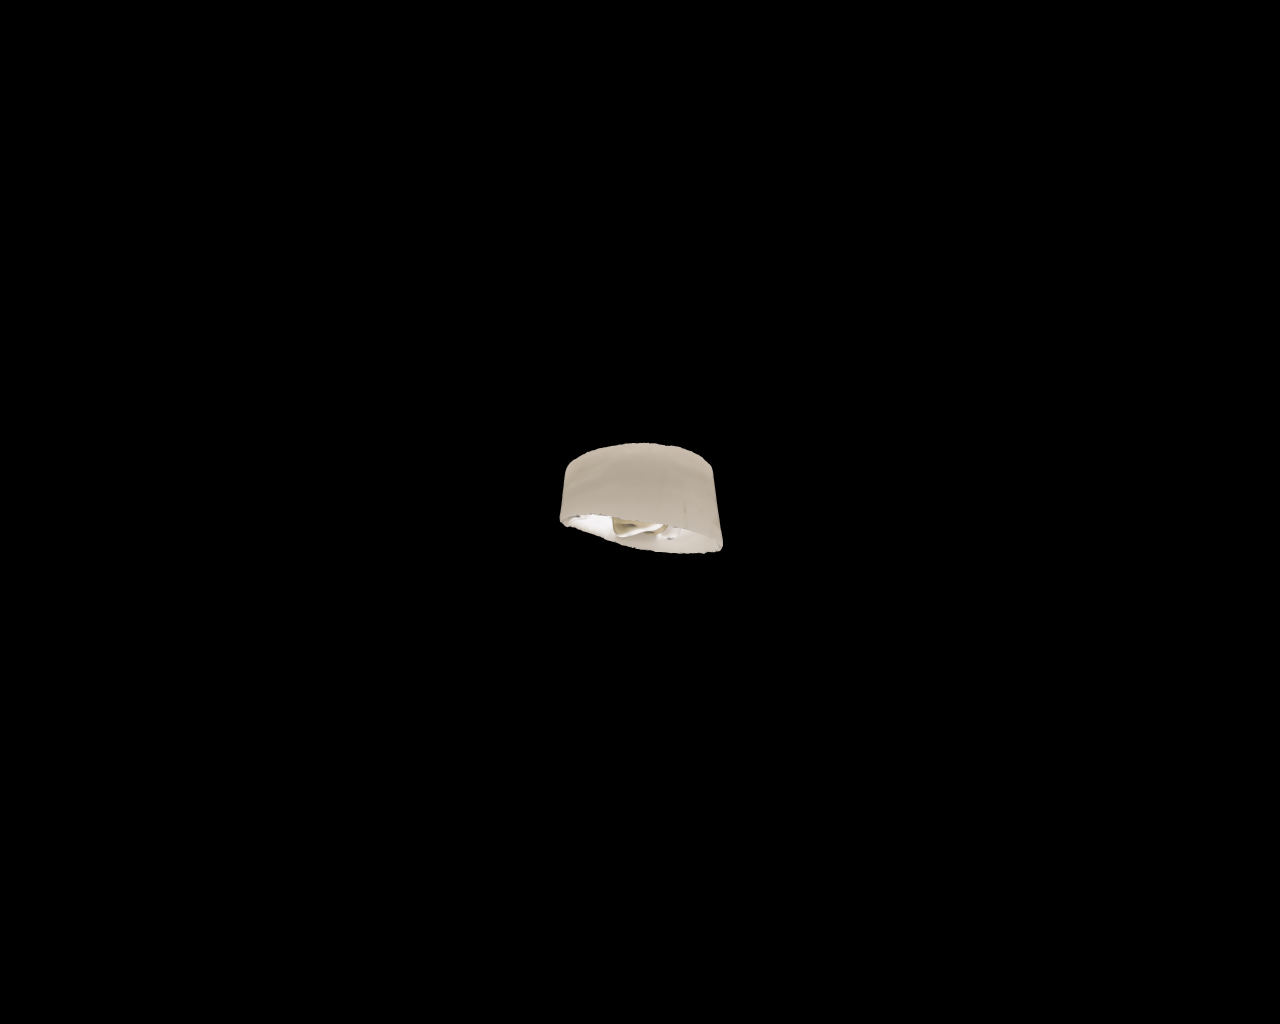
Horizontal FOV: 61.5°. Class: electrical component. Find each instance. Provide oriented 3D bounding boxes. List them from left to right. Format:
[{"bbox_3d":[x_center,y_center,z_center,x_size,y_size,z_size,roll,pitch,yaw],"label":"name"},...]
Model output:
[{"bbox_3d":[0.001,-0.003,0.650,0.099,0.064,0.099,0,-20,0],"label":"electrical component"}]
